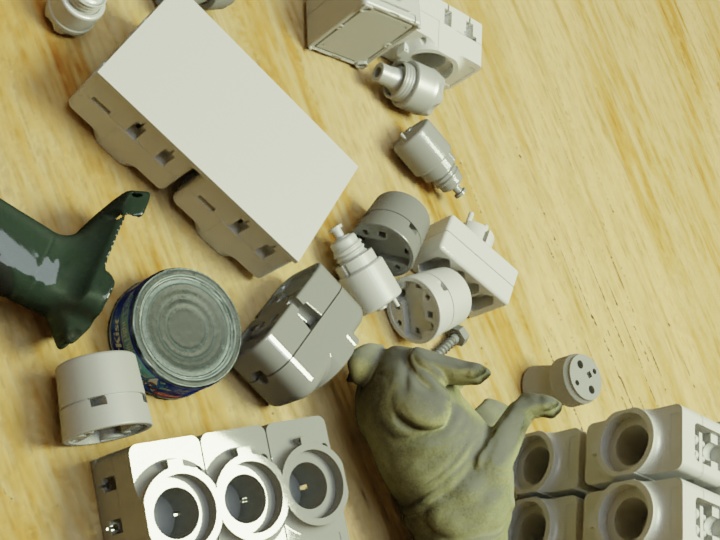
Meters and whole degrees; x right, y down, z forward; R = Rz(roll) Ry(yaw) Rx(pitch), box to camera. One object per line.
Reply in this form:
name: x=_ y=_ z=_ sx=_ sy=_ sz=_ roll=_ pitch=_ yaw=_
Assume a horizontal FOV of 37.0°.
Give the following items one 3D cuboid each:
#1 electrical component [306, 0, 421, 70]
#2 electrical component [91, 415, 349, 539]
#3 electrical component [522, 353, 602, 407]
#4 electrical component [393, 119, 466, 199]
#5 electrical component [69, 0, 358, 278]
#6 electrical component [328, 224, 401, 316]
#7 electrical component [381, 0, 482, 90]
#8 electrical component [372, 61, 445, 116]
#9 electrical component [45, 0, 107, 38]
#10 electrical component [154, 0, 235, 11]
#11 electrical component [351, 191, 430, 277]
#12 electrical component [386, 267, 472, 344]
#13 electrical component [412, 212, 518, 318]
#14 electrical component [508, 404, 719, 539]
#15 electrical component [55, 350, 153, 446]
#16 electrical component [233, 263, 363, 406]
electrical component: x=0.006 y=-0.221 z=0.895 sx=0.062 sy=0.096 sz=0.061 roll=13 pitch=64 yaw=-36
electrical component: x=-0.086 y=0.151 z=0.697 sx=0.150 sy=0.062 sz=0.089 roll=-3 pitch=75 yaw=-40
electrical component: x=0.176 y=0.099 z=0.939 sx=0.045 sy=0.055 sz=0.045 roll=16 pitch=63 yaw=-35
electrical component: x=0.063 y=-0.094 z=0.931 sx=0.078 sy=0.040 sz=0.040 roll=48 pitch=50 yaw=-14
electrical component: x=-0.104 y=-0.095 z=0.779 sx=0.186 sy=0.060 sz=0.105 roll=44 pitch=51 yaw=-18
electrical component: x=0.000 y=0.000 z=0.842 sx=0.040 sy=0.040 sz=0.078 roll=-35 pitch=96 yaw=-42
electrical component: x=0.062 y=-0.204 z=0.967 sx=0.089 sy=0.050 sz=0.055 roll=21 pitch=60 yaw=-32
electrical component: x=0.040 y=-0.162 z=0.936 sx=0.062 sy=0.043 sz=0.043 roll=17 pitch=63 yaw=-33
electrical component: x=-0.191 y=-0.187 z=0.742 sx=0.035 sy=0.061 sz=0.035 roll=16 pitch=64 yaw=-35
electrical component: x=-0.126 y=-0.220 z=0.821 sx=0.055 sy=0.045 sz=0.045 roll=-18 pitch=85 yaw=-43
electrical component: x=0.026 y=-0.030 z=0.866 sx=0.055 sy=0.055 sz=0.047 roll=46 pitch=46 yaw=-17
electrical component: x=0.057 y=0.027 z=0.870 sx=0.047 sy=0.055 sz=0.055 roll=-19 pitch=86 yaw=-46
electrical component: x=0.092 y=-0.016 z=0.920 sx=0.083 sy=0.047 sz=0.075 roll=39 pitch=52 yaw=-22
electrical component: x=0.184 y=0.175 z=0.827 sx=0.060 sy=0.186 sz=0.105 roll=26 pitch=58 yaw=-30
electrical component: x=-0.161 y=0.079 z=0.669 sx=0.055 sy=0.055 sz=0.047 roll=-1 pitch=70 yaw=-40
electrical component: x=-0.043 y=0.049 z=0.777 sx=0.059 sy=0.054 sz=0.095 roll=48 pitch=50 yaw=-15
